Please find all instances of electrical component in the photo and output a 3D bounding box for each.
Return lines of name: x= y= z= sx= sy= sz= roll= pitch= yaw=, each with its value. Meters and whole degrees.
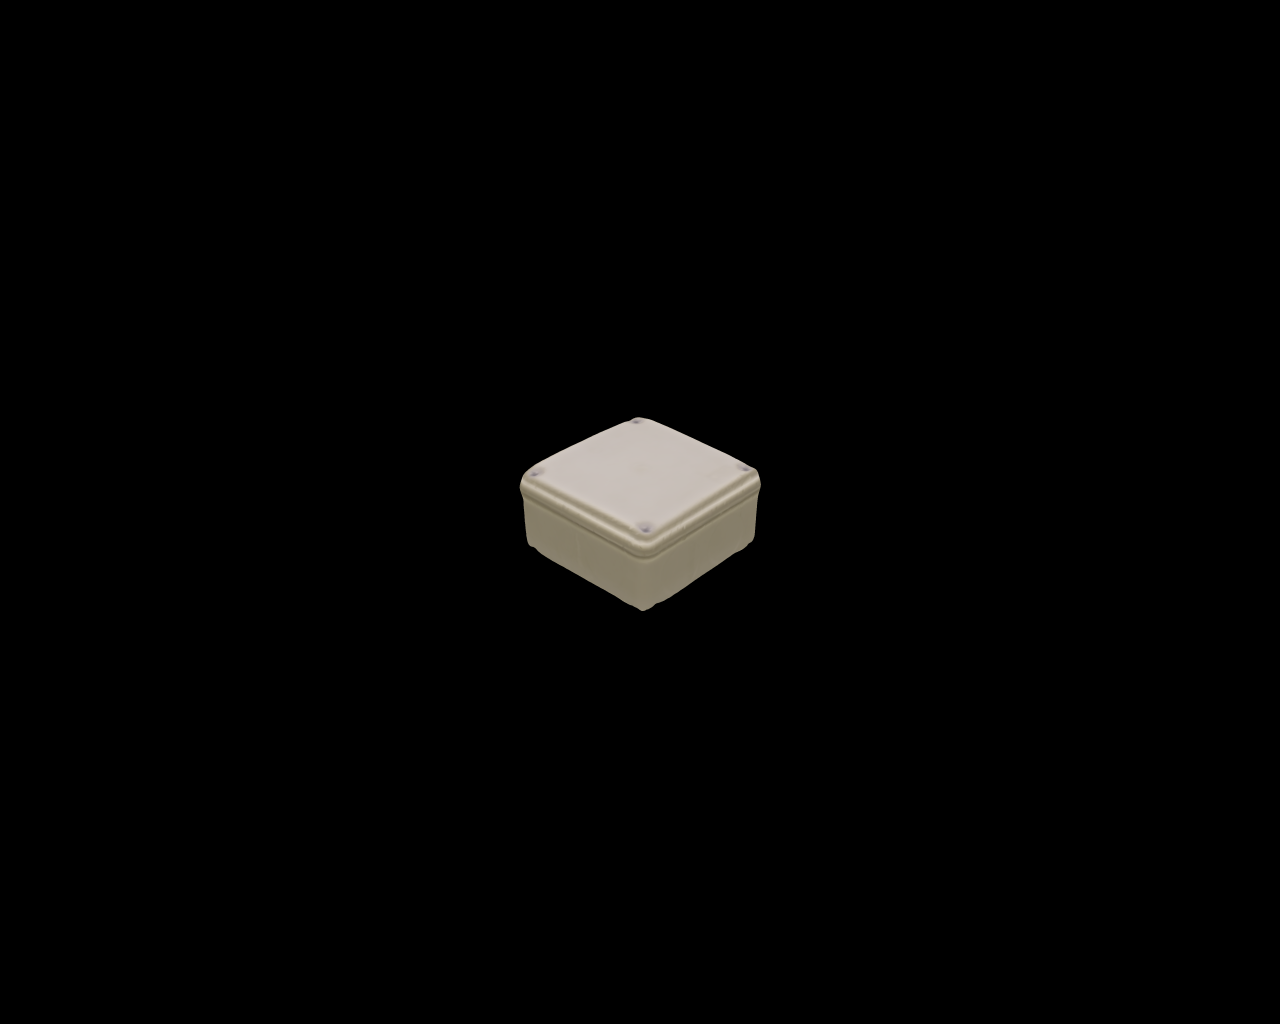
electrical component: x=0.001 y=-0.003 z=0.650 sx=0.109 sy=0.056 sz=0.109 roll=27 pitch=42 yaw=36
